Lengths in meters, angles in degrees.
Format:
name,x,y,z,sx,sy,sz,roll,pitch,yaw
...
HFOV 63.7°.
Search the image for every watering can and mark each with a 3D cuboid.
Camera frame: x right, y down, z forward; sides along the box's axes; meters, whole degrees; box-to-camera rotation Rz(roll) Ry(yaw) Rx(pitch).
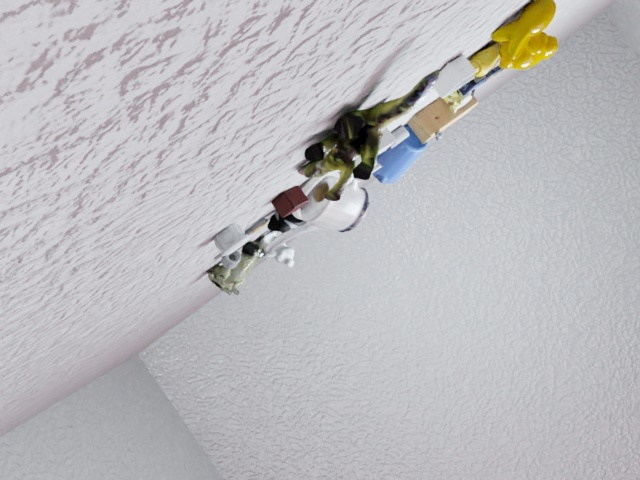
name,x,y,z,sx,sy,sz,roll,pitch,yaw
watering can,0.005,-0.075,1.490,0.223,0.106,0.342,17,121,-39

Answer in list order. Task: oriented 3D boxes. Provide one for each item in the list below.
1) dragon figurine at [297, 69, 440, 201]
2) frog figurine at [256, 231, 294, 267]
name,x,y,z,sx,sy,sz,roll,pitch,yaw
dragon figurine,0.091,-0.221,1.012,0.404,0.121,0.248,-34,-163,34
frog figurine,-0.163,0.042,1.946,0.122,0.160,0.138,-35,178,10
